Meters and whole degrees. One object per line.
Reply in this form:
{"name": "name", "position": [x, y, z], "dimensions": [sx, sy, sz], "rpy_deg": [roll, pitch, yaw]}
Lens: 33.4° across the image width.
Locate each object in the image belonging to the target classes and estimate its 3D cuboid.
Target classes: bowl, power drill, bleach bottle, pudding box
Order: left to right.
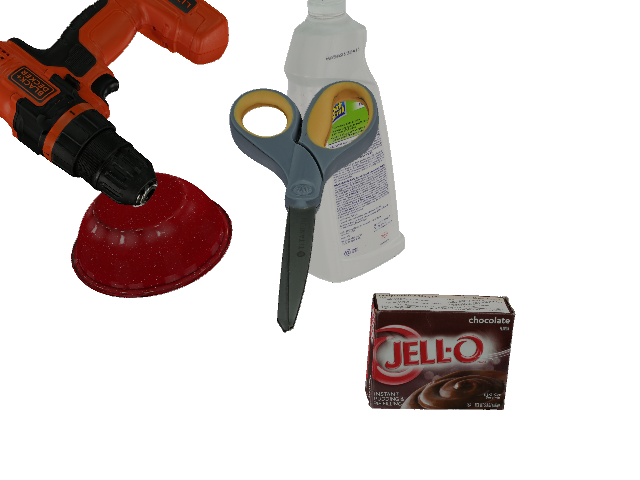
{"name": "power drill", "position": [-0.157, -0.129, 0.833], "dimensions": [0.187, 0.184, 0.057], "rpy_deg": [-46, -11, -34]}
{"name": "bowl", "position": [-0.170, -0.018, 1.037], "dimensions": [0.162, 0.055, 0.162], "rpy_deg": [-6, 40, 5]}
{"name": "bleach bottle", "position": [0.019, -0.094, 0.919], "dimensions": [0.102, 0.251, 0.068], "rpy_deg": [-27, 35, -36]}
{"name": "pudding box", "position": [0.095, 0.090, 0.862], "dimensions": [0.113, 0.090, 0.039], "rpy_deg": [0, 25, -4]}

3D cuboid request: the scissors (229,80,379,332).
{"name": "scissors", "position": [-0.025, -0.031, 0.581], "dimensions": [0.096, 0.016, 0.201], "rpy_deg": [12, 43, 16]}
